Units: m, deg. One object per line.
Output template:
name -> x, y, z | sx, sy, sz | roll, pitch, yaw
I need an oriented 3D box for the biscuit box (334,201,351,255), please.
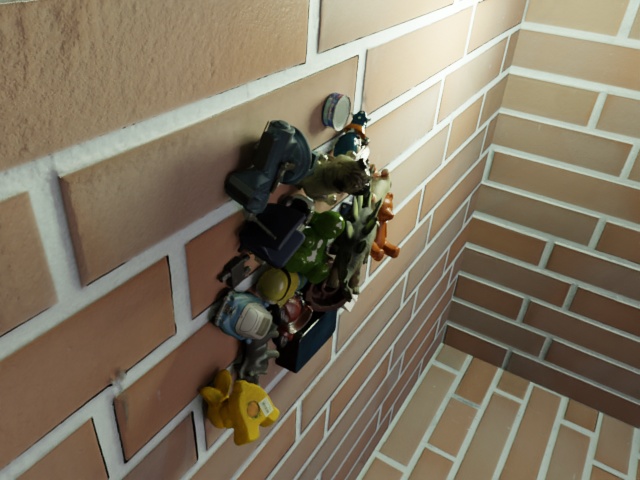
biscuit box -> 0.088, -0.009, 1.569 | 0.059, 0.063, 0.202 | -10, 112, -53

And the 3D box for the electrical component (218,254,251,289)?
electrical component -> -0.183, 0.072, 1.156 | 0.094, 0.021, 0.063 | -45, 147, -43

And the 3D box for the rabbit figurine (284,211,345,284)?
rabbit figurine -> -0.003, -0.004, 1.290 | 0.121, 0.159, 0.170 | 32, 112, -27

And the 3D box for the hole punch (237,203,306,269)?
hole punch -> -0.099, -0.020, 1.129 | 0.142, 0.116, 0.092 | -53, 168, -26

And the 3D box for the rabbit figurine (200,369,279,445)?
rabbit figurine -> -0.208, 0.387, 1.229 | 0.162, 0.173, 0.122 | 54, 45, -8

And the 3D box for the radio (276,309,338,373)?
radio -> -0.034, 0.267, 1.563 | 0.229, 0.073, 0.131 | -39, 142, -49

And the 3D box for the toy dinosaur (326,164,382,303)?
toy dinosaur -> 0.100, -0.023, 1.382 | 0.472, 0.105, 0.198 | -79, -175, -51

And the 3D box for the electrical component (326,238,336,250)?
electrical component -> 0.008, -0.029, 1.435 | 0.075, 0.048, 0.119 | -51, 150, -36

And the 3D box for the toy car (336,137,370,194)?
toy car -> 0.088, -0.205, 1.457 | 0.202, 0.053, 0.089 | -46, 144, -38

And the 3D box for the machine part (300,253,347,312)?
machine part -> 0.023, 0.118, 1.498 | 0.179, 0.056, 0.179 | -16, 125, -24

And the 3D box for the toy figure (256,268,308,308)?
toy figure -> -0.085, 0.094, 1.304 | 0.180, 0.082, 0.089 | -22, 133, -56

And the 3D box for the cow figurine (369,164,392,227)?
cow figurine -> 0.154, -0.116, 1.631 | 0.195, 0.086, 0.127 | -62, 149, -16

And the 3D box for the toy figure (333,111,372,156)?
toy figure -> 0.081, -0.263, 1.380 | 0.154, 0.064, 0.058 | -64, -164, -18

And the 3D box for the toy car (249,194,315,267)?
toy car -> -0.083, -0.023, 1.215 | 0.202, 0.073, 0.056 | -55, 173, -28

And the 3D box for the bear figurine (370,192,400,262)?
bear figurine -> 0.203, -0.047, 1.729 | 0.120, 0.132, 0.195 | -5, 122, -43

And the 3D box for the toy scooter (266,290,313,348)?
toy scooter -> -0.072, 0.189, 1.398 | 0.135, 0.075, 0.183 | -36, 144, -29

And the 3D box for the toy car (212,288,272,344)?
toy car -> -0.159, 0.171, 1.189 | 0.109, 0.103, 0.161 | -65, 157, -10

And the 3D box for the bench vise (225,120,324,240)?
bench vise -> -0.074, -0.140, 1.097 | 0.240, 0.129, 0.223 | -22, 132, -53

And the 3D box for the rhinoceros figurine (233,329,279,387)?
rhinoceros figurine -> -0.159, 0.293, 1.322 | 0.112, 0.073, 0.190 | -35, 140, -52

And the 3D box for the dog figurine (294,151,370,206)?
dog figurine -> 0.022, -0.133, 1.178 | 0.190, 0.172, 0.121 | -68, 133, -80
